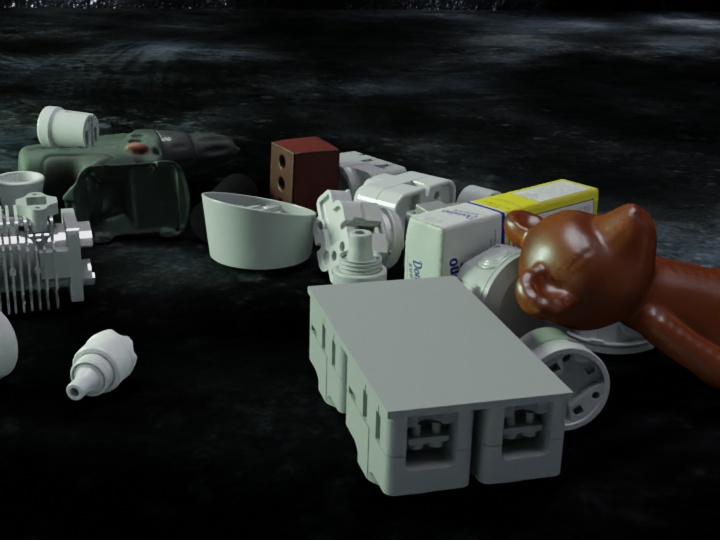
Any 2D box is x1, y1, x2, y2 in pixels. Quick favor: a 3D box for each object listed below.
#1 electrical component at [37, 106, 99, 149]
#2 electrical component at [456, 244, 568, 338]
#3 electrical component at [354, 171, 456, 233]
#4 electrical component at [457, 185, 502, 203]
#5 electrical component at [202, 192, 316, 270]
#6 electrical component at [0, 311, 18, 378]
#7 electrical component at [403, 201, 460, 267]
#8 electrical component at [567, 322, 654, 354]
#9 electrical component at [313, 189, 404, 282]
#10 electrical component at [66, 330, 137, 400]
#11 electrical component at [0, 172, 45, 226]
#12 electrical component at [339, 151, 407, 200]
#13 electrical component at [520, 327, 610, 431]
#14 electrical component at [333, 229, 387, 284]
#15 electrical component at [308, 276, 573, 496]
[{"bbox_3d":[-0.279,-0.135,1.030,0.046,0.040,0.040,7,21,12],"label":"electrical component"},{"bbox_3d":[0.109,0.022,0.766,0.080,0.080,0.051,-9,17,-27],"label":"electrical component"},{"bbox_3d":[0.039,-0.058,1.018,0.059,0.053,0.095,17,25,37],"label":"electrical component"},{"bbox_3d":[0.128,-0.056,1.038,0.078,0.040,0.040,20,27,41],"label":"electrical component"},{"bbox_3d":[-0.088,-0.039,0.940,0.099,0.064,0.099,1,20,0],"label":"electrical component"},{"bbox_3d":[-0.256,0.052,0.694,0.055,0.055,0.047,14,19,30],"label":"electrical component"},{"bbox_3d":[0.080,-0.024,0.916,0.062,0.061,0.096,-12,24,-32],"label":"electrical component"},{"bbox_3d":[0.185,0.027,0.797,0.080,0.051,0.080,1,20,0],"label":"electrical component"},{"bbox_3d":[0.000,-0.028,0.911,0.057,0.078,0.058,2,-23,-31],"label":"electrical component"},{"bbox_3d":[-0.170,0.064,0.693,0.035,0.035,0.061,6,23,12],"label":"electrical component"},{"bbox_3d":[-0.312,-0.059,0.991,0.045,0.055,0.045,1,20,0],"label":"electrical component"},{"bbox_3d":[-0.004,-0.086,1.096,0.056,0.050,0.089,-13,24,-37],"label":"electrical component"},{"bbox_3d":[0.124,0.067,0.680,0.055,0.055,0.047,-1,16,-8],"label":"electrical component"},{"bbox_3d":[0.000,0.000,0.841,0.048,0.062,0.048,1,20,0],"label":"electrical component"},{"bbox_3d":[0.039,0.067,0.663,0.105,0.060,0.186,-4,21,-15],"label":"electrical component"}]
